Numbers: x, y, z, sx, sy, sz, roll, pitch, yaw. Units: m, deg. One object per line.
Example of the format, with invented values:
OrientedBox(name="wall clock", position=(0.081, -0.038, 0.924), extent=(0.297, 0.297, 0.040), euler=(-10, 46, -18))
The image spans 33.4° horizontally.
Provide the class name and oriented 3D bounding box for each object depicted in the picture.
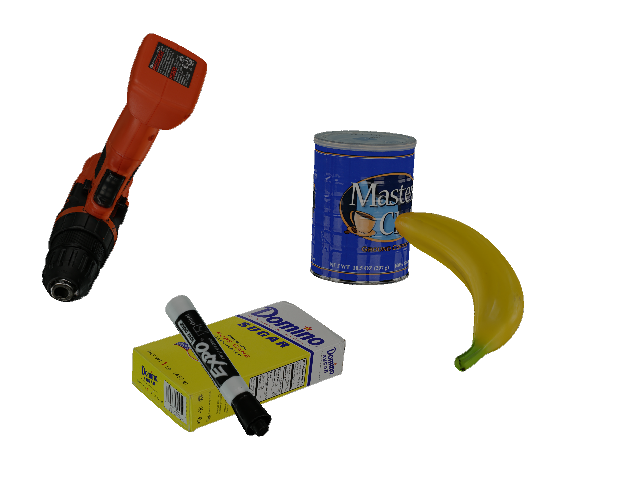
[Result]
OrientedBox(name="coffee can", position=(0.042, -0.035, 1.081), extent=(0.103, 0.140, 0.103), euler=(2, 13, -1))
OrientedBox(name="marker", position=(-0.068, 0.082, 0.703), extent=(0.020, 0.020, 0.121), euler=(0, 38, -42))
OrientedBox(name="sugar box", position=(-0.072, 0.109, 0.972), extent=(0.175, 0.048, 0.093), euler=(-19, 35, -37))
OrientedBox(name="power drill", position=(-0.162, -0.060, 0.858), extent=(0.057, 0.188, 0.184), euler=(26, 32, -17))
OrientedBox(name="banana", position=(0.112, 0.025, 0.823), extent=(0.069, 0.037, 0.198), euler=(-7, 32, -7))
